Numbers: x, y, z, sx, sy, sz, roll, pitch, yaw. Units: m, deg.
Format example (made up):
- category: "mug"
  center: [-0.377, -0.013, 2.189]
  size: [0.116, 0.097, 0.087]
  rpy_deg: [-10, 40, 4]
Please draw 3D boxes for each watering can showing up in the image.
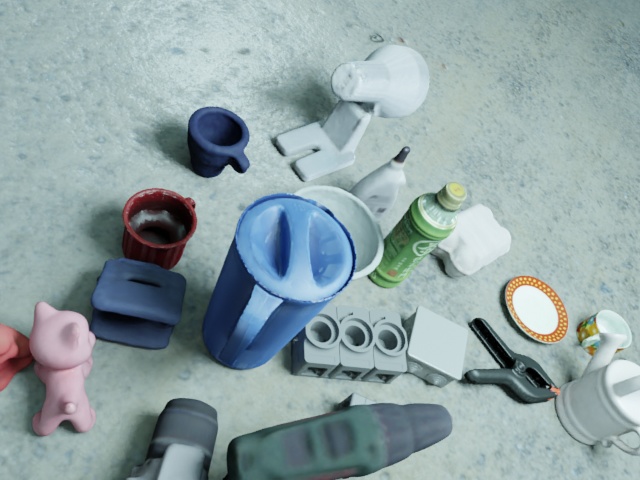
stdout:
- category: "watering can"
  center: [0.451, 0.223, 0.852]
  size: [0.101, 0.194, 0.172]
  rpy_deg: [-13, 64, -32]

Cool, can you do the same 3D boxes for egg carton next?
- category: "egg carton"
  center: [0.259, 0.000, 0.993]
  size: [0.151, 0.069, 0.107]
  rpy_deg: [-25, 72, -36]

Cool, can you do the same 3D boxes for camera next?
- category: "camera"
  center: [-0.136, 0.246, 0.615]
  size: [0.143, 0.100, 0.137]
  rpy_deg: [19, 52, -13]

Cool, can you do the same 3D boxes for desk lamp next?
- category: "desk lamp"
  center: [0.059, -0.218, 0.952]
  size: [0.204, 0.213, 0.118]
  rpy_deg: [-28, 73, -36]

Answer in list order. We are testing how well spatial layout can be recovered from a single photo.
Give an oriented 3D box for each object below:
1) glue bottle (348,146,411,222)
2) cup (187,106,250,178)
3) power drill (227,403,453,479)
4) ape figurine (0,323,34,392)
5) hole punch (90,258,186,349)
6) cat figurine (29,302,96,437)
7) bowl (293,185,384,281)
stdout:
- category: "glue bottle"
  center: [0.100, -0.090, 0.910]
  size: [0.078, 0.173, 0.037]
  rpy_deg: [5, 56, -23]
- category: "cup"
  center: [-0.153, -0.130, 0.867]
  size: [0.092, 0.095, 0.117]
  rpy_deg: [-31, 75, -37]
- category: "power drill"
  center: [0.003, 0.235, 0.620]
  size: [0.230, 0.208, 0.075]
  rpy_deg: [-2, 59, -27]
- category: "ape figurine"
  center: [-0.345, 0.119, 0.607]
  size: [0.078, 0.092, 0.076]
  rpy_deg: [-8, 62, -29]
- category: "hole punch"
  center: [-0.222, 0.068, 0.701]
  size: [0.109, 0.091, 0.101]
  rpy_deg: [14, 53, -16]
- category: "cat figurine"
  center: [-0.274, 0.133, 0.615]
  size: [0.067, 0.117, 0.127]
  rpy_deg: [-3, 60, -27]
- category: "bowl"
  center: [0.008, 0.003, 0.867]
  size: [0.168, 0.074, 0.167]
  rpy_deg: [13, 54, -18]
